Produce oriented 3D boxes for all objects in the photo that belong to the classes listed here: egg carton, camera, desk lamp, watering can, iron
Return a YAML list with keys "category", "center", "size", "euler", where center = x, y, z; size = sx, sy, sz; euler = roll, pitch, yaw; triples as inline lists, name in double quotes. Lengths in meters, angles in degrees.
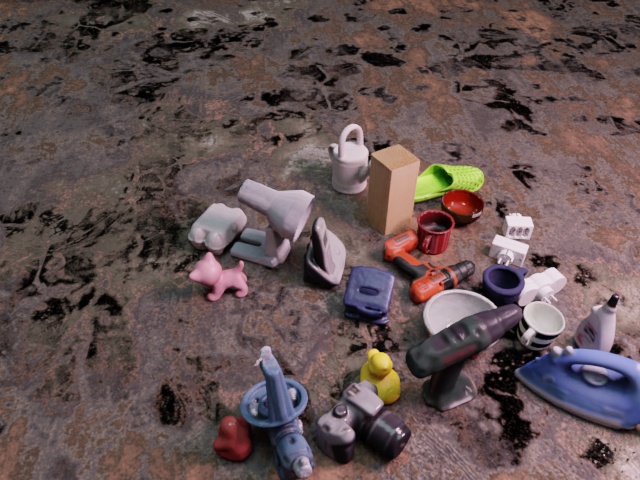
- category: "egg carton"
  center: [-0.257, -0.030, 1.455]
  size: [0.107, 0.069, 0.150]
  euler: [16, 44, 17]
- category: "camera"
  center: [0.085, 0.335, 1.031]
  size: [0.136, 0.101, 0.143]
  euler: [30, 50, 29]
- category: "desk lamp"
  center: [-0.115, -0.040, 1.361]
  size: [0.203, 0.214, 0.118]
  euler: [14, 44, 14]
- category: "watering can"
  center: [0.091, -0.230, 1.590]
  size: [0.172, 0.194, 0.101]
  euler: [16, 44, 17]
- category: "iron"
  center: [0.517, 0.257, 1.095]
  size: [0.257, 0.141, 0.119]
  euler: [14, 44, 15]

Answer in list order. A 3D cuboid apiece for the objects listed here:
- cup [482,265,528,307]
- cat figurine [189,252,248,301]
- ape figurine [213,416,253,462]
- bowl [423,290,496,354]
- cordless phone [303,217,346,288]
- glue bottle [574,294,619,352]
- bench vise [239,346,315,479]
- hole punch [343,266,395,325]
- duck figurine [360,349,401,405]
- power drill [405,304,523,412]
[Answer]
- category: "cup"
  center: [0.414, 0.112, 1.289]
  size: [0.118, 0.095, 0.091]
  euler: [-22, 47, -24]
- category: "cat figurine"
  center: [-0.231, 0.077, 1.300]
  size: [0.128, 0.118, 0.067]
  euler: [-9, 43, -11]
- category: "ape figurine"
  center: [-0.156, 0.346, 1.021]
  size: [0.078, 0.092, 0.076]
  euler: [-21, 46, -22]
- category: "bowl"
  center: [0.299, 0.188, 1.218]
  size: [0.167, 0.075, 0.167]
  euler: [1, 42, 0]
- category: "cordless phone"
  center: [0.012, 0.005, 1.334]
  size: [0.094, 0.185, 0.147]
  euler: [5, 42, 6]
- category: "glue bottle"
  center: [0.573, 0.171, 1.168]
  size: [0.037, 0.173, 0.078]
  euler: [-12, 43, -13]
- category: "bench vise"
  center: [-0.057, 0.293, 0.986]
  size: [0.122, 0.220, 0.206]
  euler: [-31, 51, -30]
- category: "hole punch"
  center: [0.111, 0.122, 1.276]
  size: [0.108, 0.091, 0.101]
  euler: [11, 43, 11]
- category: "duck figurine"
  center: [0.120, 0.262, 1.124]
  size: [0.078, 0.086, 0.104]
  euler: [-15, 44, -17]
- category: "power drill"
  center: [0.264, 0.223, 1.078]
  size: [0.230, 0.208, 0.075]
  euler: [-17, 45, -19]
